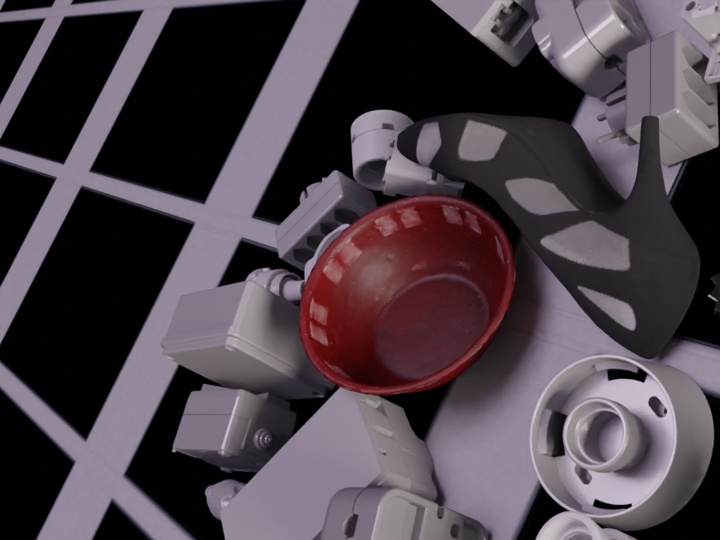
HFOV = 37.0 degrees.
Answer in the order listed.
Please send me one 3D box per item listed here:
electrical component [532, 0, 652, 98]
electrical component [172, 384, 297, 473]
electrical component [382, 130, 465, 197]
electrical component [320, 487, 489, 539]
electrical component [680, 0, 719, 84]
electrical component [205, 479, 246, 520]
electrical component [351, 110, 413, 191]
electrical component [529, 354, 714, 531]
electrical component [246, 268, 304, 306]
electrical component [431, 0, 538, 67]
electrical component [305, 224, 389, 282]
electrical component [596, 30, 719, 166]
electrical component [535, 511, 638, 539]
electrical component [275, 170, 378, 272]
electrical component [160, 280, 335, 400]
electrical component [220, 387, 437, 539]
[{"bbox_3d":[0.163,-0.172,0.767,0.059,0.054,0.095,-38,40,30],"label":"electrical component"},{"bbox_3d":[-0.098,0.129,0.879,0.096,0.062,0.061,-9,59,50],"label":"electrical component"},{"bbox_3d":[0.050,-0.076,0.824,0.081,0.064,0.042,94,-172,-67],"label":"electrical component"},{"bbox_3d":[0.024,0.170,0.659,0.059,0.095,0.053,-12,56,48],"label":"electrical component"},{"bbox_3d":[0.232,-0.160,0.660,0.042,0.064,0.081,-3,64,53],"label":"electrical component"},{"bbox_3d":[-0.108,0.187,0.875,0.061,0.035,0.035,4,69,56],"label":"electrical component"},{"bbox_3d":[0.020,-0.099,0.902,0.055,0.055,0.047,-27,50,39],"label":"electrical component"},{"bbox_3d":[0.147,0.095,0.605,0.099,0.064,0.099,-16,65,37],"label":"electrical component"},{"bbox_3d":[-0.068,0.020,0.938,0.062,0.048,0.048,-8,59,42],"label":"electrical component"},{"bbox_3d":[0.137,-0.245,0.849,0.150,0.062,0.089,-51,35,14],"label":"electrical component"},{"bbox_3d":[0.000,0.000,0.852,0.089,0.056,0.050,-35,41,33],"label":"electrical component"},{"bbox_3d":[0.185,-0.103,0.695,0.077,0.047,0.065,-21,50,43],"label":"electrical component"},{"bbox_3d":[0.126,0.157,0.572,0.045,0.055,0.045,-32,43,36],"label":"electrical component"},{"bbox_3d":[-0.032,-0.051,0.939,0.083,0.047,0.075,-43,37,24],"label":"electrical component"},{"bbox_3d":[-0.086,0.060,0.874,0.109,0.109,0.056,-12,54,49],"label":"electrical component"},{"bbox_3d":[-0.023,0.166,0.754,0.150,0.062,0.089,-47,36,19],"label":"electrical component"}]
